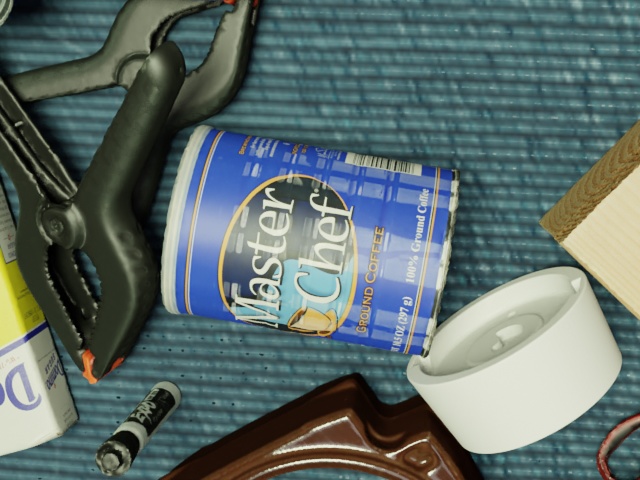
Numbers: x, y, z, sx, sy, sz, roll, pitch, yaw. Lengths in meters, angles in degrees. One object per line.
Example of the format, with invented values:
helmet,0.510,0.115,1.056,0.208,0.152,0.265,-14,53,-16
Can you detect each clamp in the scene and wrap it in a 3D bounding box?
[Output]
clamp,-0.107,-0.092,0.600,0.120,0.039,0.171,39,102,-6
clamp,-0.124,-0.018,0.574,0.165,0.036,0.210,4,115,33

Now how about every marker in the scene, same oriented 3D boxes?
marker,-0.098,0.102,0.582,0.020,0.121,0.020,1,97,5

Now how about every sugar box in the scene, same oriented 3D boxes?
sugar box,-0.214,0.041,0.623,0.093,0.048,0.176,-16,95,7

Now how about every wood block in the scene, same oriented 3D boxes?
wood block,0.225,0.034,0.561,0.206,0.090,0.091,43,99,-2

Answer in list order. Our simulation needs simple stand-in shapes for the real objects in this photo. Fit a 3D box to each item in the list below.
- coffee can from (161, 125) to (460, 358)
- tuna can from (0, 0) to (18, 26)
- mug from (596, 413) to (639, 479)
coffee can,-0.004,0.001,0.570,0.140,0.102,0.103,10,98,3
tuna can,-0.185,-0.146,0.529,0.086,0.033,0.086,13,143,10
mug,0.206,0.144,0.586,0.081,0.093,0.117,-44,56,4
